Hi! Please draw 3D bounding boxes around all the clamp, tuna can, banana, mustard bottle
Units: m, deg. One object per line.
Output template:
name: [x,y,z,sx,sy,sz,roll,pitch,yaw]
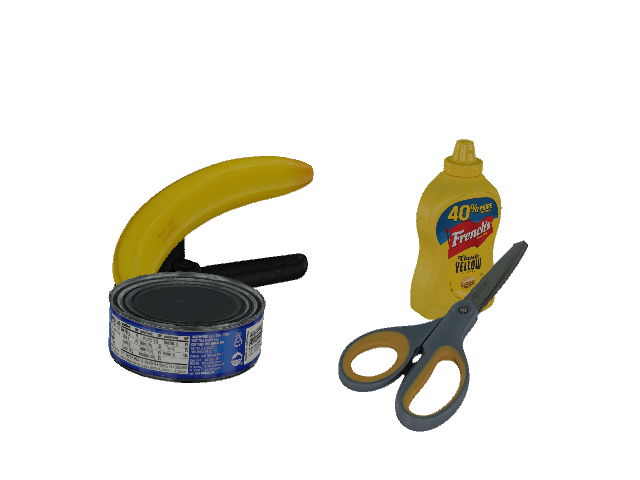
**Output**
clamp: [-0.135,0.031,1.014,0.165,0.036,0.209,26,37,28]
tuna can: [-0.074,0.047,0.590,0.086,0.034,0.086,5,17,-2]
banana: [-0.089,-0.017,0.791,0.197,0.069,0.037,-43,0,-31]
mustard bottle: [0.148,-0.014,1.143,0.096,0.192,0.058,-8,22,-24]

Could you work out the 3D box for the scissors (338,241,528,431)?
scissors: [0.078,0.053,0.744,0.096,0.016,0.201,10,40,17]
